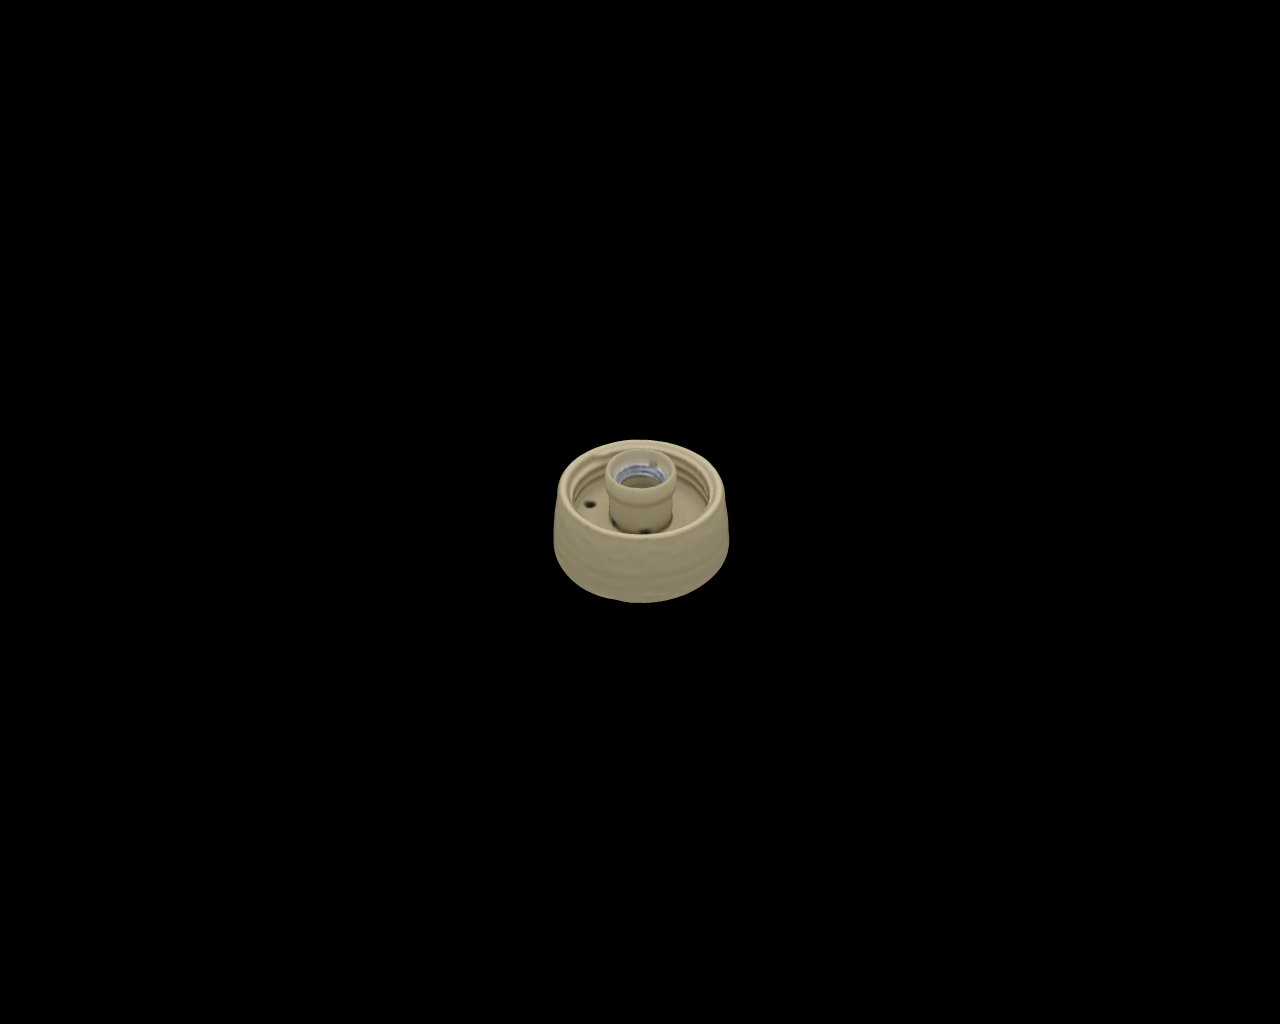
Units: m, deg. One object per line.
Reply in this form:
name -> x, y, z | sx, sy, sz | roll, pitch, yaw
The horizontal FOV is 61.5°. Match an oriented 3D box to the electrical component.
electrical component -> 0.001, -0.003, 0.650 | 0.108, 0.060, 0.108 | 0, 39, 0
